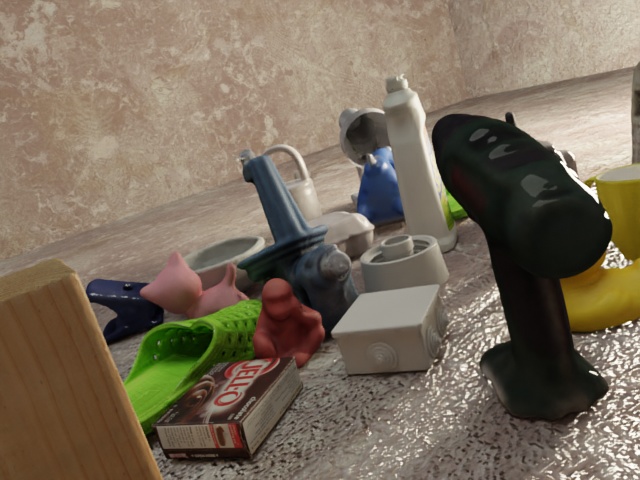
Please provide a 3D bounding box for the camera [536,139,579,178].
[{"bbox_3d":[0.313,-0.087,0.839,0.143,0.101,0.137,-15,14,10],"label":"camera"}]

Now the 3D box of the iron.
[{"bbox_3d":[0.131,-0.114,1.085,0.118,0.141,0.259,-12,14,19],"label":"iron"}]

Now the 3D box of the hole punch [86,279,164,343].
[{"bbox_3d":[-0.300,0.094,0.889,0.101,0.091,0.108,-20,14,-11],"label":"hole punch"}]

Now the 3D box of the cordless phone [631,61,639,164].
[{"bbox_3d":[0.412,-0.121,0.675,0.094,0.185,0.147,-17,14,1],"label":"cordless phone"}]

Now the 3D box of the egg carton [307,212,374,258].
[{"bbox_3d":[0.008,0.003,0.920,0.150,0.069,0.107,-22,14,-20],"label":"egg carton"}]

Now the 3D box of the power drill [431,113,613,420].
[{"bbox_3d":[0.141,0.011,0.425,0.075,0.208,0.229,-17,14,1],"label":"power drill"}]

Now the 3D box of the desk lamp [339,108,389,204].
[{"bbox_3d":[0.100,-0.179,1.228,0.118,0.214,0.203,-18,14,-6],"label":"desk lamp"}]

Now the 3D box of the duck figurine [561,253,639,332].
[{"bbox_3d":[0.238,0.027,0.507,0.104,0.086,0.077,-13,14,16],"label":"duck figurine"}]

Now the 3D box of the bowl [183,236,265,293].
[{"bbox_3d":[-0.157,0.055,0.902,0.167,0.075,0.167,-16,13,4],"label":"bowl"}]

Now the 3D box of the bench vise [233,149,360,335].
[{"bbox_3d":[-0.025,-0.008,0.682,0.206,0.220,0.122,-3,19,45],"label":"bench vise"}]

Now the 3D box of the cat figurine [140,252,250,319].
[{"bbox_3d":[-0.164,0.070,0.760,0.127,0.118,0.067,-17,14,2],"label":"cat figurine"}]

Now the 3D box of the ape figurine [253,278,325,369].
[{"bbox_3d":[-0.038,0.085,0.599,0.078,0.092,0.076,-18,14,-5],"label":"ape figurine"}]

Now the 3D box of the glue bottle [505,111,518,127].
[{"bbox_3d":[0.251,-0.073,0.703,0.078,0.173,0.037,-28,17,-37],"label":"glue bottle"}]

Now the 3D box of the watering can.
[{"bbox_3d":[-0.058,-0.089,1.101,0.101,0.194,0.173,-17,14,2],"label":"watering can"}]
